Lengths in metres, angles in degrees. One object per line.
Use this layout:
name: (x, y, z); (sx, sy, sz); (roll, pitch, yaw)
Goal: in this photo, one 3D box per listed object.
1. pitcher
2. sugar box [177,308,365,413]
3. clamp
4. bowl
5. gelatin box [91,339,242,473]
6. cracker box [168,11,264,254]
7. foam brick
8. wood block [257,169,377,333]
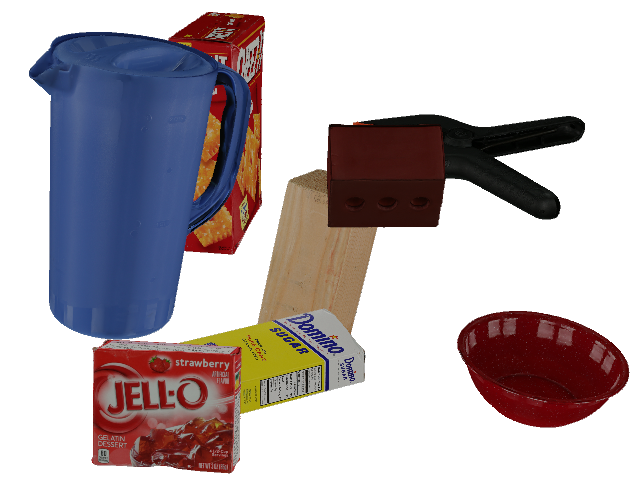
pitcher: (-0.155, -0.046, 0.897); (0.149, 0.243, 0.145); (14, 23, 9)
sugar box: (-0.053, 0.122, 1.062); (0.176, 0.048, 0.093); (-15, 31, -20)
clamp: (0.134, -0.085, 0.967); (0.210, 0.036, 0.164); (14, 35, 23)
bowl: (0.208, 0.130, 1.021); (0.162, 0.055, 0.162); (4, 26, -2)
gelatin box: (-0.093, 0.100, 0.649); (0.089, 0.073, 0.030); (2, 6, 7)
cracker box: (-0.102, -0.114, 1.093); (0.072, 0.214, 0.164); (5, 21, 6)
foam brick: (0.043, -0.044, 0.725); (0.078, 0.051, 0.053); (-1, -38, -2)
wood block: (-0.002, 0.033, 1.238); (0.090, 0.206, 0.090); (20, 20, 20)
